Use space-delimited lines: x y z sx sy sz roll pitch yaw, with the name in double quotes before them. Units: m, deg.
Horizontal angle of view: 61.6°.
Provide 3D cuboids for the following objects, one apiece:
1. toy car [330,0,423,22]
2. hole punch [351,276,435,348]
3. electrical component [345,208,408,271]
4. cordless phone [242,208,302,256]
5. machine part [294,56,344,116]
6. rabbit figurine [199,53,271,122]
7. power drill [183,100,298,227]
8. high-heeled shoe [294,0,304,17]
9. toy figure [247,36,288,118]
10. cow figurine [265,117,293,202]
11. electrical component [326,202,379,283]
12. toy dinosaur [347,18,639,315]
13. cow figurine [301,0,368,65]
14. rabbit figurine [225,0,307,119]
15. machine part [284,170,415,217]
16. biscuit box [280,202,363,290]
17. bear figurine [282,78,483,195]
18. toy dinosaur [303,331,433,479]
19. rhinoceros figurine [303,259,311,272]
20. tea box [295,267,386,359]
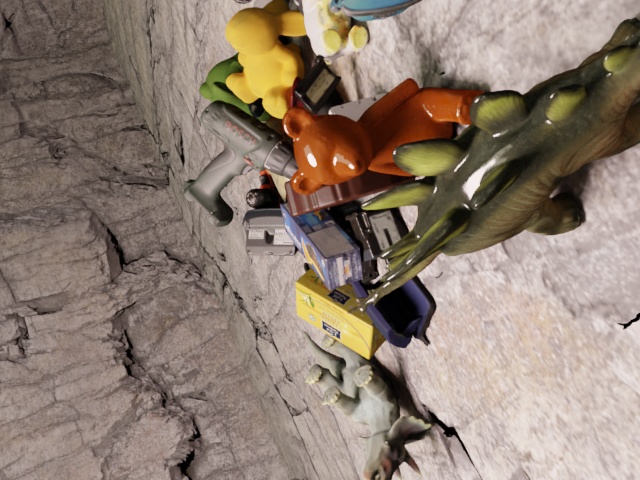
"toy car" 0.050 -0.305 0.589 0.103 0.109 0.161 94 163 -82
"hole punch" 0.108 0.107 0.842 0.142 0.092 0.115 52 157 32
"electrical component" 0.095 0.004 0.798 0.119 0.075 0.048 67 160 0
"cordless phone" -0.054 -0.013 1.072 0.147 0.184 0.088 0 89 27
"machine part" 0.020 -0.185 0.765 0.039 0.084 0.138 4 150 46
"rabbit figurine" -0.149 -0.292 1.066 0.170 0.159 0.121 36 133 32
"power drill" -0.141 -0.118 0.959 0.232 0.086 0.207 43 124 1
"high-heeled shoe" -0.086 -0.420 0.756 0.086 0.145 0.248 1 108 69
"toy figure" -0.102 -0.298 0.974 0.058 0.064 0.154 45 123 35
"cow figurine" -0.056 -0.142 1.026 0.127 0.085 0.194 -4 109 67
"electrical component" 0.046 -0.002 0.935 0.115 0.058 0.134 36 141 53
"toy dinosaur" 0.139 -0.040 0.469 0.105 0.198 0.471 64 157 24
"cow figurine" 0.004 -0.330 0.732 0.098 0.068 0.167 -160 53 -71
"rabbit figurine" -0.079 -0.297 0.840 0.122 0.162 0.173 39 178 27
"machine part" 0.037 -0.080 0.732 0.179 0.179 0.056 -8 100 69
"biscuit box" -0.002 -0.003 0.865 0.203 0.059 0.062 -129 25 -54
"bear figurine" 0.067 -0.105 0.590 0.132 0.196 0.120 42 143 49
"toy dinosaur" 0.083 0.289 1.023 0.192 0.131 0.405 45 -178 -19
"rhinoceros figurine" 0.011 0.098 1.095 0.112 0.073 0.190 0 109 70
"tea box" 0.040 0.126 0.970 0.170 0.068 0.098 26 138 28
